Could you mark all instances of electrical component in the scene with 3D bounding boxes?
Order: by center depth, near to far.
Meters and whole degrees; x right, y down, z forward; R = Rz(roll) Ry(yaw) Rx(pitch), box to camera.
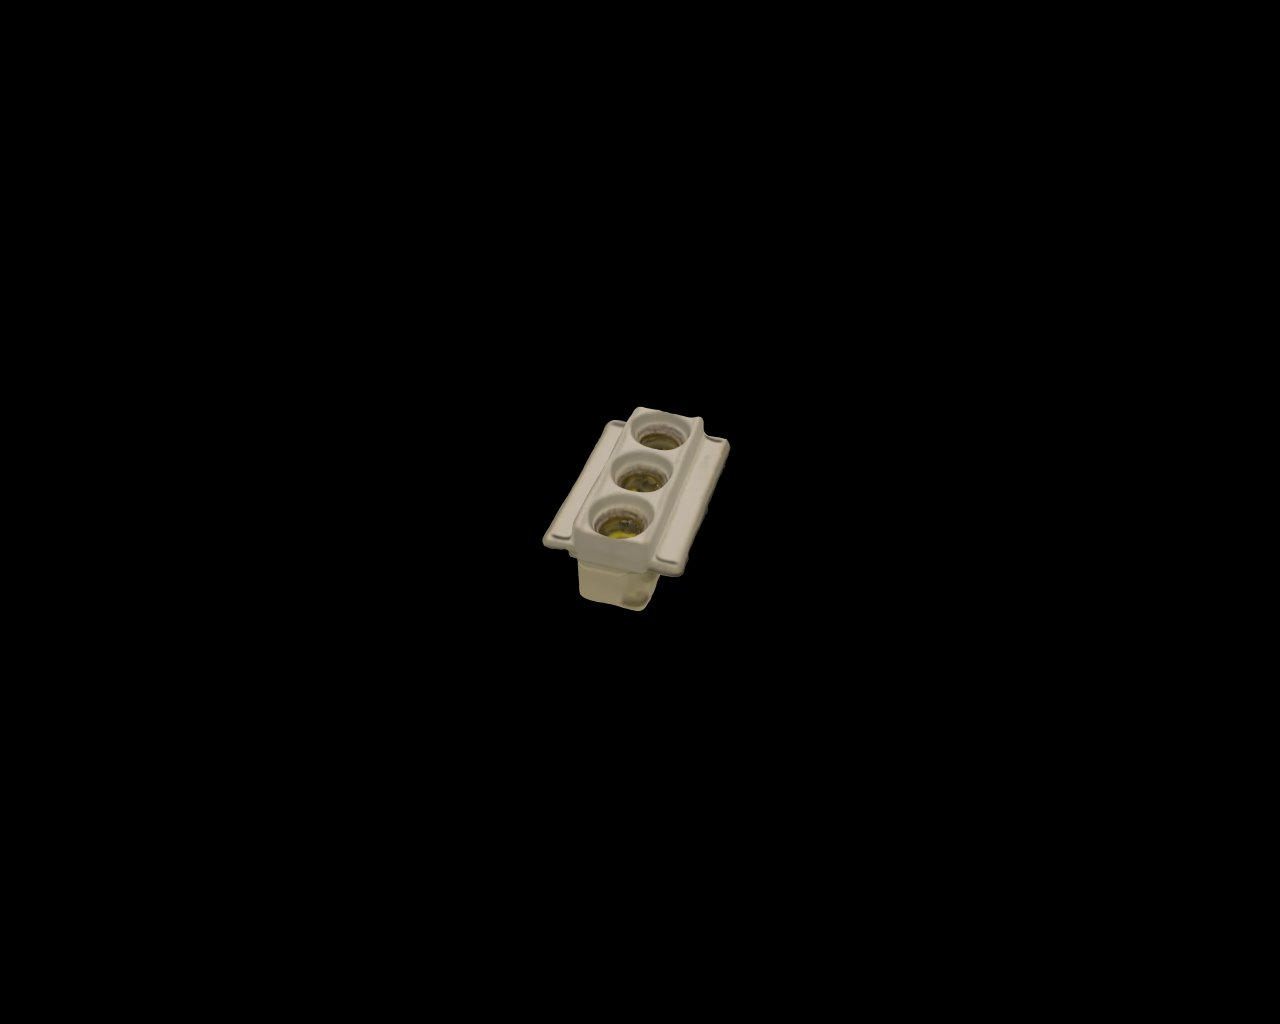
[{"bbox_3d":[0.001,-0.003,0.650,0.079,0.063,0.121,11,43,12],"label":"electrical component"}]
